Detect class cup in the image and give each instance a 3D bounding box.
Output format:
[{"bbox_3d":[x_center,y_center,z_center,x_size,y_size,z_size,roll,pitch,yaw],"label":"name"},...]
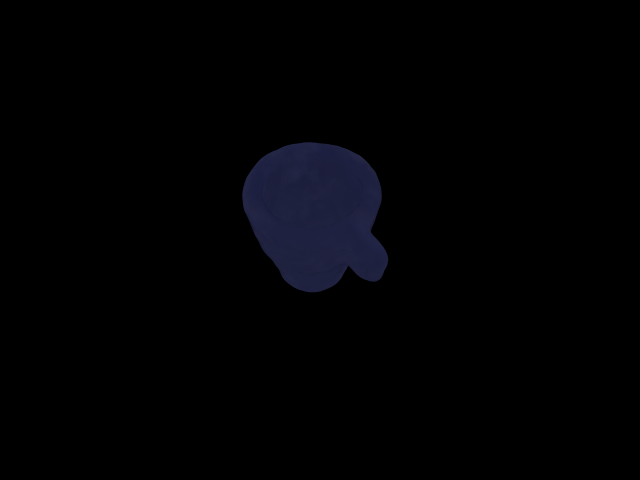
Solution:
[{"bbox_3d":[0.004,0.001,0.400,0.092,0.095,0.117,-31,58,-22],"label":"cup"}]
